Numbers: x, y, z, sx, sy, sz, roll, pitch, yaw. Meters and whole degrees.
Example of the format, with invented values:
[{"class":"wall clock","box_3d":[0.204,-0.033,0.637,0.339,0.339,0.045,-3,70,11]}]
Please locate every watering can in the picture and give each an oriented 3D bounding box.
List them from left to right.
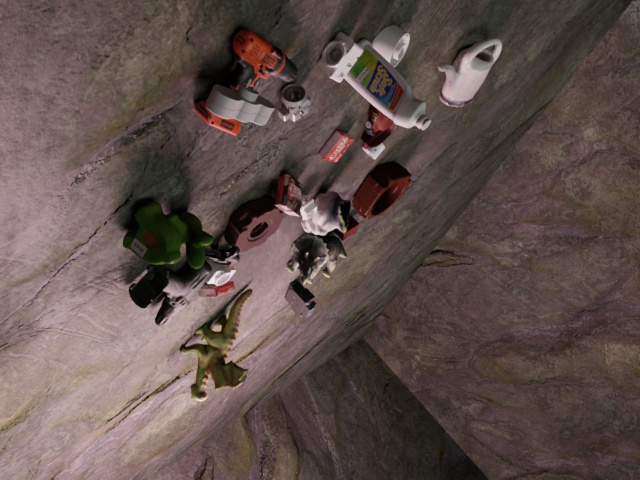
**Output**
[{"class":"watering can","box_3d":[0.433,-0.506,1.580,0.352,0.105,0.219,-31,157,-33]}]

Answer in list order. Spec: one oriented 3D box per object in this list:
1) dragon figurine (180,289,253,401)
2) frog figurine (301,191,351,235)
[{"class":"dragon figurine","box_3d":[-0.317,0.380,1.727,0.407,0.246,0.121,-46,154,11]},{"class":"frog figurine","box_3d":[0.005,-0.081,1.614,0.159,0.138,0.122,-4,170,24]}]
